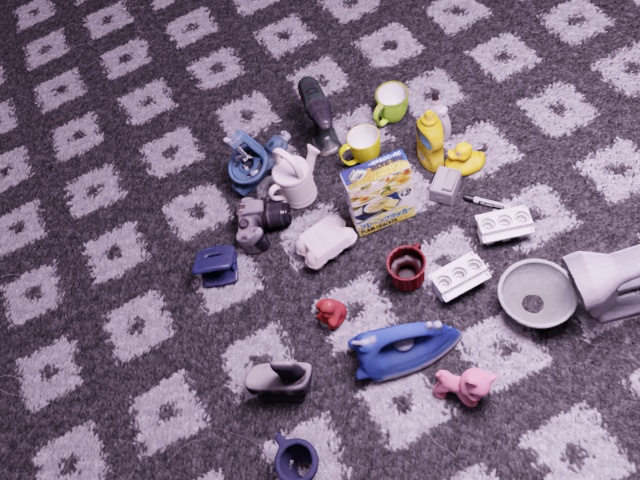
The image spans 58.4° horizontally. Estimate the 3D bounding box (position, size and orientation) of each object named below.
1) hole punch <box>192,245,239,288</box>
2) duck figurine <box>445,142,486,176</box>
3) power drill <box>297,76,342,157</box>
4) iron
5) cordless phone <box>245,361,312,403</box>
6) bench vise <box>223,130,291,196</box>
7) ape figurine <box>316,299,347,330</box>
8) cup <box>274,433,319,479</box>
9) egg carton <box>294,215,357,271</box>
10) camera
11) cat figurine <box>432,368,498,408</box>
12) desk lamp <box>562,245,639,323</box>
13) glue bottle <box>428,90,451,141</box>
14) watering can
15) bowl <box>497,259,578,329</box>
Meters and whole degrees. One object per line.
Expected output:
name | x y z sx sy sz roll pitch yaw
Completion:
hole punch | -0.270 0.057 1.469 0.108 0.091 0.101 -11 59 6
duck figurine | 0.379 -0.220 1.494 0.104 0.086 0.077 -6 60 8
power drill | 0.003 -0.328 1.562 0.075 0.209 0.229 -21 59 0
iron | 0.188 0.217 1.252 0.258 0.142 0.118 -17 59 2
cordless phone | -0.100 0.289 1.246 0.147 0.185 0.094 -6 60 9
bench vise | -0.180 -0.244 1.546 0.121 0.220 0.208 24 68 23
ape figurine | 0.023 0.166 1.345 0.076 0.092 0.077 -15 59 3
cup | -0.049 0.458 1.192 0.092 0.095 0.117 -39 61 -11
egg carton | 0.013 0.005 1.452 0.150 0.069 0.107 -36 60 -9
camera | -0.147 -0.051 1.499 0.136 0.101 0.143 -7 60 8
cat figurine | 0.301 0.299 1.196 0.127 0.118 0.067 10 63 17
desk lamp | 0.607 0.085 1.198 0.203 0.214 0.118 -15 59 3
glue bottle | 0.309 -0.334 1.522 0.078 0.173 0.037 17 66 21
watering can | -0.071 -0.179 1.501 0.100 0.194 0.173 15 65 20
bowl | 0.482 0.130 1.280 0.167 0.075 0.167 -5 60 9
